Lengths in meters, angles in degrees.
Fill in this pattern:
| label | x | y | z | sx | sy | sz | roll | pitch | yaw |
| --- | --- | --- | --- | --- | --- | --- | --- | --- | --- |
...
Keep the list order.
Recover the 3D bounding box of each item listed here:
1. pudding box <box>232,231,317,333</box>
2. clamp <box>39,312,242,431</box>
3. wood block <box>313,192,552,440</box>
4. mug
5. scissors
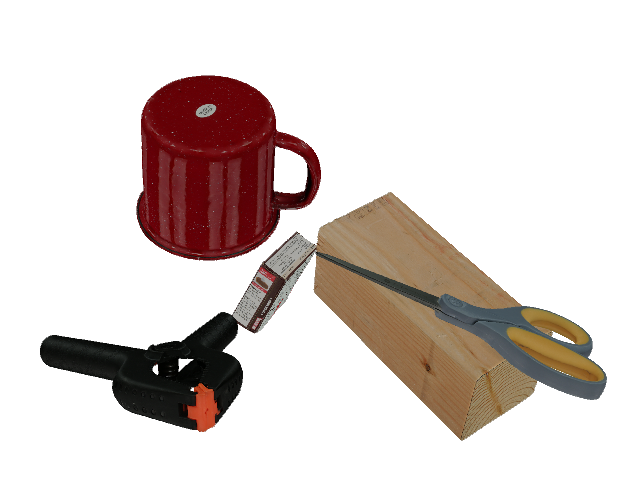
| label | x | y | z | sx | sy | sz | roll | pitch | yaw |
| --- | --- | --- | --- | --- | --- | --- | --- | --- | --- |
| pudding box | -0.054 | 0.049 | 1.271 | 0.039 | 0.090 | 0.113 | 32 | 28 | 4 |
| clamp | -0.108 | 0.094 | 0.813 | 0.164 | 0.036 | 0.210 | -9 | 14 | -28 |
| wood block | 0.092 | 0.063 | 0.944 | 0.090 | 0.091 | 0.206 | -27 | 53 | -27 |
| mug | -0.058 | -0.046 | 0.664 | 0.117 | 0.081 | 0.093 | 8 | 44 | 3 |
| scissors | 0.101 | 0.044 | 0.714 | 0.202 | 0.016 | 0.096 | 29 | 25 | 18 |
